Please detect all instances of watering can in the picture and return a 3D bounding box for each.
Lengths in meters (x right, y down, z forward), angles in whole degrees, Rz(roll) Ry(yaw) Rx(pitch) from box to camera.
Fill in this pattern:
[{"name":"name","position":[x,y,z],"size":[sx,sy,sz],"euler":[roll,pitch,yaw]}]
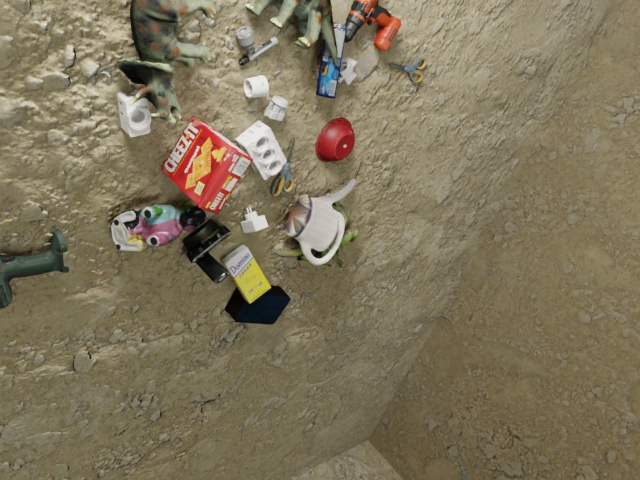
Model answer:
[{"name":"watering can","position":[0.005,-0.090,1.780],"size":[0.222,0.104,0.351],"euler":[28,74,-35]}]

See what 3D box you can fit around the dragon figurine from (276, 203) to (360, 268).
[{"name":"dragon figurine","position":[0.017,-0.024,1.904],"size":[0.408,0.123,0.243],"euler":[14,92,-50]}]
